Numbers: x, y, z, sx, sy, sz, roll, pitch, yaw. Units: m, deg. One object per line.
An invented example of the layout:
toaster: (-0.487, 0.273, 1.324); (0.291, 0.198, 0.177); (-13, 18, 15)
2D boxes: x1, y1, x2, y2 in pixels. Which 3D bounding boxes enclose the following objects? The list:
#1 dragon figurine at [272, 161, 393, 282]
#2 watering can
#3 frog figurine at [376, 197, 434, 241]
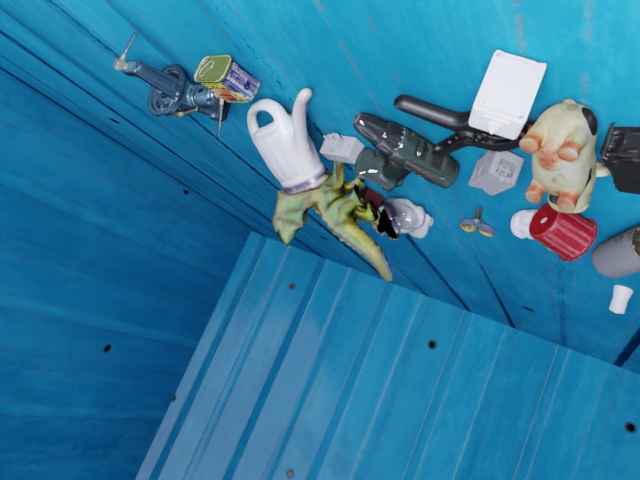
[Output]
dragon figurine: (0.004, -0.063, 1.246); (0.241, 0.413, 0.122); (-20, 172, 16)
watering can: (-0.058, -0.200, 1.082); (0.222, 0.105, 0.348); (58, 161, -17)
frog figurine: (0.238, -0.060, 1.367); (0.160, 0.123, 0.136); (-11, 176, -23)
